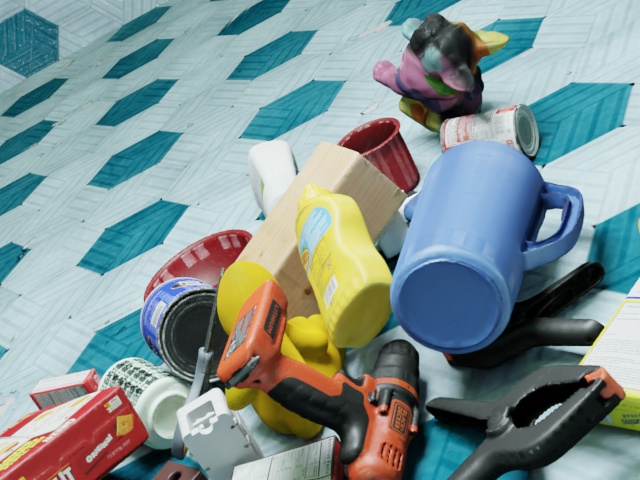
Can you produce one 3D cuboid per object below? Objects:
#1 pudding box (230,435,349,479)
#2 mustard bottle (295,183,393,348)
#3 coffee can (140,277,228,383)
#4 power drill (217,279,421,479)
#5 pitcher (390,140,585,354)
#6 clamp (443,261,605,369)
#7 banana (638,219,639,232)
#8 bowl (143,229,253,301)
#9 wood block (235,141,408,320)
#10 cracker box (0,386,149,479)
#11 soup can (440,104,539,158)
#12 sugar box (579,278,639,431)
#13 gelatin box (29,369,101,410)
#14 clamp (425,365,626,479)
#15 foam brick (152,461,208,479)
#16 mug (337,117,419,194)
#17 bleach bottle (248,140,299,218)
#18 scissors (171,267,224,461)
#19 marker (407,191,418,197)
[{"bbox_3d":[-0.030,0.231,0.957,0.114,0.039,0.090,-19,27,16],"label":"pudding box"},{"bbox_3d":[0.016,0.010,1.080,0.058,0.096,0.192,1,42,-24],"label":"mustard bottle"},{"bbox_3d":[-0.141,0.098,1.190,0.102,0.103,0.140,-36,12,-12],"label":"coffee can"},{"bbox_3d":[0.010,0.117,0.951,0.057,0.187,0.184,-47,15,33],"label":"power drill"},{"bbox_3d":[0.153,0.004,1.022,0.149,0.145,0.242,-52,4,30],"label":"pitcher"},{"bbox_3d":[0.190,0.083,0.987,0.172,0.039,0.120,-28,14,16],"label":"clamp"},{"bbox_3d":[0.358,0.007,0.963,0.069,0.037,0.198,-25,22,-33],"label":"banana"},{"bbox_3d":[-0.141,0.057,1.351,0.162,0.055,0.162,-24,27,13],"label":"bowl"},{"bbox_3d":[-0.008,0.001,1.204,0.206,0.090,0.090,-55,31,-6],"label":"wood block"},{"bbox_3d":[-0.299,0.238,1.106,0.214,0.072,0.163,-21,13,47],"label":"cracker box"},{"bbox_3d":[0.207,-0.124,1.303,0.102,0.068,0.068,-9,33,34],"label":"soup can"},{"bbox_3d":[0.288,0.082,0.889,0.094,0.048,0.176,4,39,50],"label":"sugar box"},{"bbox_3d":[-0.281,0.191,1.239,0.089,0.073,0.030,-15,27,28],"label":"gelatin box"},{"bbox_3d":[0.147,0.163,0.854,0.210,0.036,0.164,-31,24,40],"label":"clamp"},{"bbox_3d":[-0.139,0.256,1.007,0.053,0.051,0.078,2,40,47],"label":"foam brick"},{"bbox_3d":[0.067,-0.092,1.370,0.117,0.081,0.093,-37,27,-15],"label":"mug"},{"bbox_3d":[-0.048,-0.052,1.364,0.068,0.102,0.251,-12,20,-4],"label":"bleach bottle"},{"bbox_3d":[-0.121,0.134,1.061,0.016,0.202,0.096,14,30,7],"label":"scissors"},{"bbox_3d":[0.146,-0.046,1.281,0.020,0.020,0.121,-43,30,-25],"label":"marker"}]
